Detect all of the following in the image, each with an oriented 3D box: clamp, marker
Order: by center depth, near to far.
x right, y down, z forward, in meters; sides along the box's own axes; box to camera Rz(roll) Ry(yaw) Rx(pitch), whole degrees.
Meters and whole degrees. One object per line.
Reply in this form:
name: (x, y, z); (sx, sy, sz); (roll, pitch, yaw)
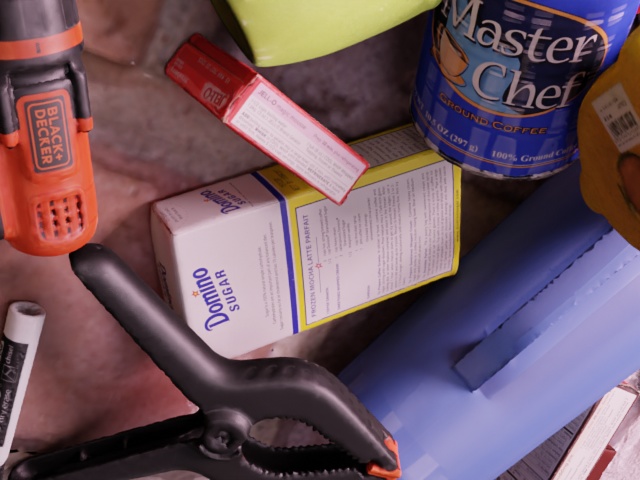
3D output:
clamp: (-0.054, 0.087, 0.567); (0.210, 0.036, 0.165); (10, 120, -7)
marker: (-0.168, 0.090, 0.567); (0.020, 0.020, 0.121); (6, 112, -34)

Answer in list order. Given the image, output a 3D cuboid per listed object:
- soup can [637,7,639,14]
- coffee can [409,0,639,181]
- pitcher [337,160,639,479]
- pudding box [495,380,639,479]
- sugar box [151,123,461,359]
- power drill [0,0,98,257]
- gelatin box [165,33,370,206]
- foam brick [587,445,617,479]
soup can: (0.179, -0.165, 0.610); (0.102, 0.069, 0.068); (-28, 127, -17)
coffee can: (0.106, -0.115, 0.543); (0.102, 0.103, 0.140); (-20, 144, -22)
pitcher: (0.121, 0.059, 0.658); (0.243, 0.145, 0.149); (-40, 124, -3)
pudding box: (0.156, 0.126, 0.745); (0.039, 0.090, 0.113); (19, 104, -37)
sugar box: (-0.004, 0.000, 0.604); (0.176, 0.048, 0.093); (-17, 124, -20)
power drill: (-0.188, -0.061, 0.445); (0.187, 0.057, 0.184); (-15, 119, -23)
gelatin box: (-0.027, -0.061, 0.535); (0.089, 0.073, 0.030); (34, 95, -40)
foam brick: (0.174, 0.174, 0.810); (0.052, 0.051, 0.078); (20, 104, -37)
